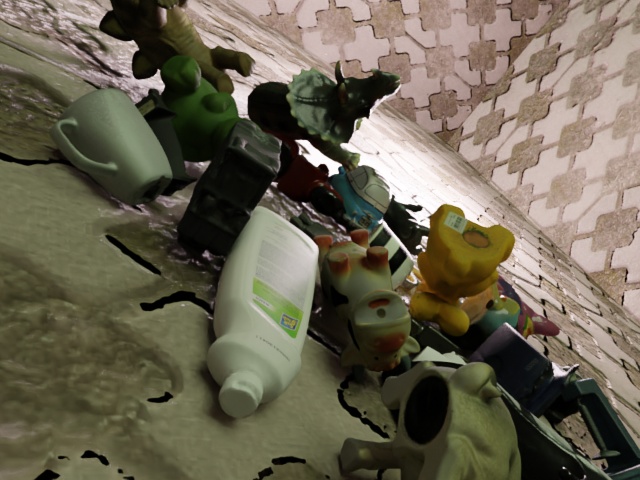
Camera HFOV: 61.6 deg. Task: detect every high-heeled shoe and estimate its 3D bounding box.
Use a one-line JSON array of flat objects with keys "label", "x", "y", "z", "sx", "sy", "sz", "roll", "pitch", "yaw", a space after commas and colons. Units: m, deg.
[{"label": "high-heeled shoe", "x": 0.178, "y": 0.204, "z": 0.537, "sx": 0.249, "sy": 0.086, "sz": 0.145, "roll": 24, "pitch": -19, "yaw": 50}]

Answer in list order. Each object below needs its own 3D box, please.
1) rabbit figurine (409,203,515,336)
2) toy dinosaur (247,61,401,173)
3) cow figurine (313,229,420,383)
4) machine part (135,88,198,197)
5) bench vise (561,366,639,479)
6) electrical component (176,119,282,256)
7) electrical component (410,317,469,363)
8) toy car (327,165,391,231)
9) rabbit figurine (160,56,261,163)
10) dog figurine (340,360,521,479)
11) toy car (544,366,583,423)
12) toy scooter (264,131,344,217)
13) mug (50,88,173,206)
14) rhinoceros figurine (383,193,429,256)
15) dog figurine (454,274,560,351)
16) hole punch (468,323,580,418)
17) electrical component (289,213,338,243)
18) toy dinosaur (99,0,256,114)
[{"label": "rabbit figurine", "x": 0.186, "y": 0.063, "z": 0.762, "sx": 0.122, "sy": 0.173, "sz": 0.162, "roll": 23, "pitch": 45, "yaw": 2}, {"label": "toy dinosaur", "x": -0.048, "y": -0.219, "z": 0.915, "sx": 0.405, "sy": 0.131, "sz": 0.192, "roll": 16, "pitch": -10, "yaw": 42}, {"label": "cow figurine", "x": 0.046, "y": 0.069, "z": 0.595, "sx": 0.085, "sy": 0.127, "sz": 0.195, "roll": -13, "pitch": 16, "yaw": -8}, {"label": "machine part", "x": -0.194, "y": -0.109, "z": 0.622, "sx": 0.139, "sy": 0.084, "sz": 0.039, "roll": 58, "pitch": 4, "yaw": 25}, {"label": "bench vise", "x": 0.365, "y": 0.267, "z": 0.651, "sx": 0.223, "sy": 0.129, "sz": 0.241, "roll": -1, "pitch": 58, "yaw": -34}, {"label": "electrical component", "x": -0.097, "y": -0.049, "z": 0.556, "sx": 0.058, "sy": 0.134, "sz": 0.115, "roll": 32, "pitch": 20, "yaw": -15}, {"label": "electrical component", "x": 0.137, "y": 0.137, "z": 0.687, "sx": 0.102, "sy": 0.045, "sz": 0.078, "roll": 38, "pitch": -8, "yaw": -9}, {"label": "toy car", "x": 0.071, "y": -0.077, "z": 0.931, "sx": 0.109, "sy": 0.103, "sz": 0.162, "roll": 32, "pitch": 20, "yaw": -23}, {"label": "rabbit figurine", "x": -0.135, "y": -0.129, "z": 0.694, "sx": 0.170, "sy": 0.121, "sz": 0.159, "roll": 34, "pitch": -6, "yaw": 31}, {"label": "dog figurine", "x": 0.134, "y": 0.184, "z": 0.414, "sx": 0.190, "sy": 0.172, "sz": 0.121, "roll": 23, "pitch": 35, "yaw": -18}, {"label": "toy car", "x": 0.321, "y": 0.209, "z": 0.786, "sx": 0.201, "sy": 0.073, "sz": 0.056, "roll": 28, "pitch": 24, "yaw": -25}, {"label": "toy scooter", "x": -0.036, "y": -0.114, "z": 0.878, "sx": 0.184, "sy": 0.075, "sz": 0.135, "roll": 38, "pitch": 19, "yaw": -8}, {"label": "mug", "x": -0.206, "y": -0.088, "z": 0.540, "sx": 0.107, "sy": 0.081, "sz": 0.109, "roll": 49, "pitch": 17, "yaw": 5}, {"label": "rhinoceros figurine", "x": 0.146, "y": -0.047, "z": 1.049, "sx": 0.112, "sy": 0.073, "sz": 0.190, "roll": 11, "pitch": 34, "yaw": -31}, {"label": "dog figurine", "x": 0.299, "y": 0.135, "z": 0.865, "sx": 0.219, "sy": 0.108, "sz": 0.192, "roll": 34, "pitch": 20, "yaw": -19}, {"label": "hole punch", "x": 0.227, "y": 0.170, "z": 0.647, "sx": 0.092, "sy": 0.142, "sz": 0.115, "roll": 44, "pitch": 8, "yaw": 11}, {"label": "electrical component", "x": -0.002, "y": -0.002, "z": 0.772, "sx": 0.094, "sy": 0.021, "sz": 0.063, "roll": 41, "pitch": 20, "yaw": 8}, {"label": "toy dinosaur", "x": -0.241, "y": -0.327, "z": 0.772, "sx": 0.105, "sy": 0.199, "sz": 0.470, "roll": -46, "pitch": 117, "yaw": -37}]
